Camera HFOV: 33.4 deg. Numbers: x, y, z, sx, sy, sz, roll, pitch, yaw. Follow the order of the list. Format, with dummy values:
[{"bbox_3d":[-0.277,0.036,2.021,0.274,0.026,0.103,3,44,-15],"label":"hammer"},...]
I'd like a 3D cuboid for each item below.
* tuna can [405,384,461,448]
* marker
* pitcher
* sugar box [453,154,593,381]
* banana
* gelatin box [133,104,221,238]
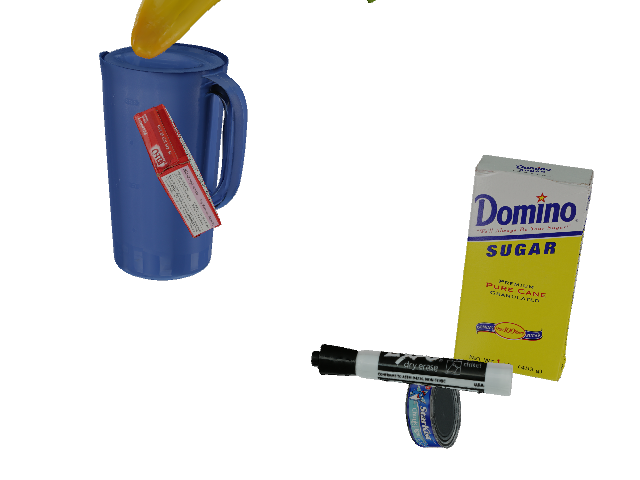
[{"bbox_3d":[0.127,0.189,1.196,0.034,0.086,0.086,-5,-2,28],"label":"tuna can"},{"bbox_3d":[0.054,0.077,0.642,0.121,0.020,0.020,5,1,12],"label":"marker"},{"bbox_3d":[-0.160,-0.082,1.139,0.145,0.243,0.149,-1,23,-11],"label":"pitcher"},{"bbox_3d":[0.166,0.023,0.883,0.093,0.176,0.048,9,25,16],"label":"sugar box"},{"bbox_3d":[-0.044,-0.171,0.687,0.197,0.069,0.037,-22,-10,-32],"label":"banana"},{"bbox_3d":[-0.117,-0.057,0.873,0.030,0.073,0.089,-26,-37,-2],"label":"gelatin box"}]
